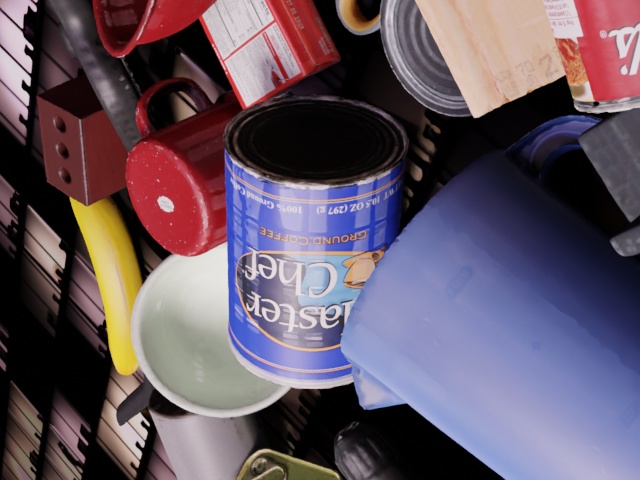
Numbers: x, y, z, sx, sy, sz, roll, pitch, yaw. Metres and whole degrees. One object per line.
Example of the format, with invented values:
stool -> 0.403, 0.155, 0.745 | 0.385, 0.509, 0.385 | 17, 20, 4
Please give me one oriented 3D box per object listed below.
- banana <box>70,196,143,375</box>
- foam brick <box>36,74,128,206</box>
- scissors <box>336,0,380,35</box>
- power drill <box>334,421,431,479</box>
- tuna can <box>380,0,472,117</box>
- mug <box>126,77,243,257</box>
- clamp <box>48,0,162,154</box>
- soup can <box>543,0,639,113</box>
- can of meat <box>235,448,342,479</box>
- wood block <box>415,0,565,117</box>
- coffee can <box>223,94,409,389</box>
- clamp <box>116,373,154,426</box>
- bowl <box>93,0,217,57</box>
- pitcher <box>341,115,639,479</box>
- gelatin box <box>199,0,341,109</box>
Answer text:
banana -> -0.169, 0.033, 0.883 | 0.070, 0.037, 0.198 | 29, 134, 59
foam brick -> -0.173, -0.076, 0.801 | 0.053, 0.051, 0.078 | 29, 133, 33
scissors -> 0.026, -0.199, 0.529 | 0.096, 0.016, 0.202 | 37, 136, 27
power drill -> 0.102, 0.167, 0.650 | 0.184, 0.057, 0.188 | 51, 144, 5
tuna can -> 0.071, -0.105, 0.526 | 0.086, 0.033, 0.086 | 27, 131, 35
mug -> -0.075, -0.051, 0.684 | 0.093, 0.081, 0.117 | -29, 91, 52
clamp -> -0.155, -0.143, 0.704 | 0.164, 0.036, 0.210 | -120, 5, -75
soup can -> 0.103, -0.101, 0.349 | 0.069, 0.068, 0.102 | -3, 112, 49
can of meat -> -0.003, 0.199, 0.761 | 0.102, 0.057, 0.083 | 5, 149, 47
wood block -> 0.053, -0.165, 0.420 | 0.090, 0.090, 0.206 | -26, 102, 13
coffee can -> -0.004, 0.001, 0.621 | 0.103, 0.102, 0.140 | 29, 132, 34
clamp -> -0.110, 0.128, 0.874 | 0.120, 0.039, 0.172 | 32, 133, 14
bowl -> -0.084, -0.181, 0.602 | 0.162, 0.055, 0.162 | -8, 81, 63
pitcher -> 0.143, 0.067, 0.494 | 0.243, 0.144, 0.149 | 39, 150, 20
gelatin box -> -0.032, -0.122, 0.623 | 0.089, 0.030, 0.073 | -17, 100, 62
